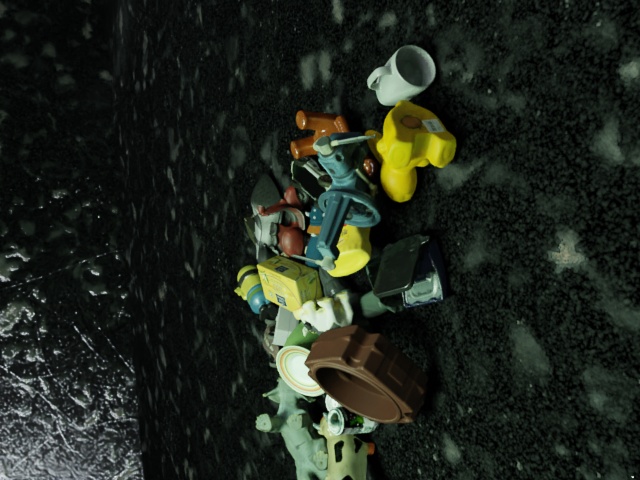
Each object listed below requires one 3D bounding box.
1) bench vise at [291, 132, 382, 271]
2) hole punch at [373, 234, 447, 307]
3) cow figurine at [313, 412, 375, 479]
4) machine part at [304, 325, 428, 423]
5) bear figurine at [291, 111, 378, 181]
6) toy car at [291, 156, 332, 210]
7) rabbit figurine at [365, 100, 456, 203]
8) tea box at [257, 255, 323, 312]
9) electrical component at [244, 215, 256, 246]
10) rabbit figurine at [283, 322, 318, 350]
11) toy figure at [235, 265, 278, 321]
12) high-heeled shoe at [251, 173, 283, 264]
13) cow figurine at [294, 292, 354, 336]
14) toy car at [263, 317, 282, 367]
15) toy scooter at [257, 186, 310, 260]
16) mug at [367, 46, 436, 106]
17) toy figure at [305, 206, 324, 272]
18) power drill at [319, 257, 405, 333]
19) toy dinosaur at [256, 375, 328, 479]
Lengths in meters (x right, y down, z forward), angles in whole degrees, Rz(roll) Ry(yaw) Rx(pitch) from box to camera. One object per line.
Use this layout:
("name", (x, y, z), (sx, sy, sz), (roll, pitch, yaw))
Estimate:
("bench vise", (0.039, -0.066, 0.957), (0.129, 0.223, 0.240), (10, 67, 22))
("hole punch", (0.170, 0.059, 0.976), (0.142, 0.092, 0.116), (-28, 41, 58))
("cow figurine", (0.048, 0.450, 1.147), (0.085, 0.127, 0.195), (-55, 19, 41))
("machine part", (0.084, 0.258, 1.014), (0.201, 0.087, 0.201), (43, 149, -14))
("bear figurine", (0.031, -0.170, 1.110), (0.120, 0.132, 0.196), (108, 148, -50))
("toy car", (-0.011, -0.133, 1.239), (0.202, 0.056, 0.073), (45, 136, 46))
("rabbit figurine", (0.141, -0.149, 0.959), (0.173, 0.122, 0.162), (93, 154, -46))
("tea box", (-0.070, 0.105, 1.263), (0.170, 0.068, 0.098), (14, 122, 52))
("electrical component", (-0.178, -0.028, 1.521), (0.102, 0.045, 0.078), (49, 160, 46))
("rabbit figurine", (0.017, 0.258, 1.220), (0.170, 0.121, 0.159), (42, 123, 24))
("toy figure", (-0.171, 0.142, 1.495), (0.180, 0.082, 0.089), (49, 120, 49))
("high-heeled shoe", (-0.140, -0.044, 1.460), (0.145, 0.086, 0.249), (88, -177, -67))
("cow figurine", (0.009, 0.167, 1.115), (0.167, 0.068, 0.098), (-24, 83, 58))
("toy car", (-0.123, 0.266, 1.402), (0.202, 0.053, 0.089), (-133, 42, -80))
("toy scooter", (-0.089, -0.038, 1.297), (0.075, 0.135, 0.183), (10, 104, 54))
("mug", (0.135, -0.281, 0.960), (0.107, 0.109, 0.081), (-37, 69, 66))
("toy figure", (-0.005, -0.004, 1.242), (0.058, 0.064, 0.154), (-40, -46, -85))
("power drill", (0.081, 0.112, 1.107), (0.207, 0.086, 0.232), (-43, 60, 45))
("toy dinosaur", (-0.030, 0.482, 1.281), (0.131, 0.192, 0.405), (-29, 80, 11))
